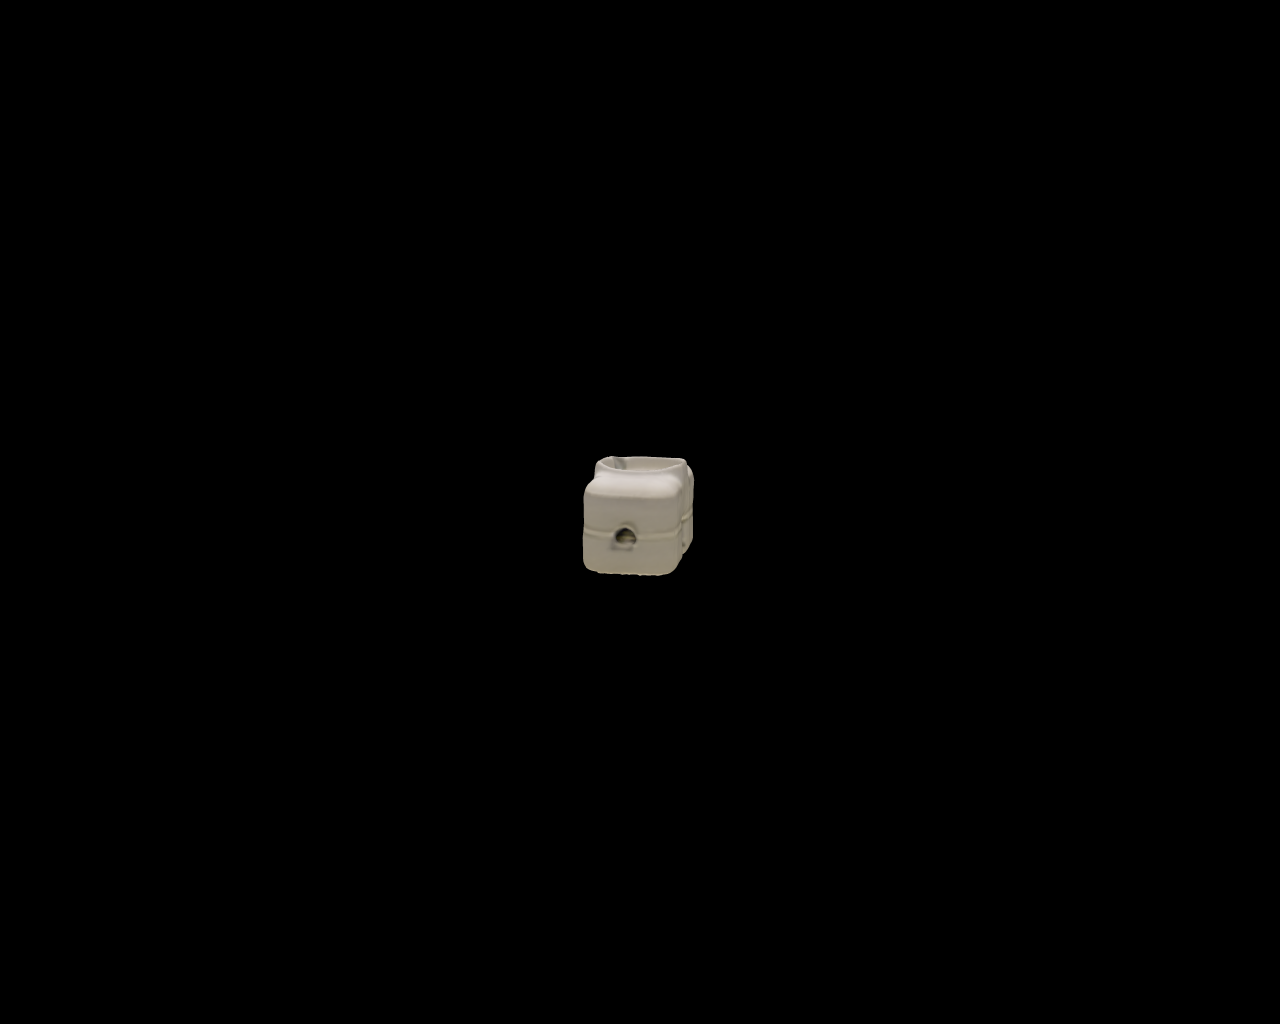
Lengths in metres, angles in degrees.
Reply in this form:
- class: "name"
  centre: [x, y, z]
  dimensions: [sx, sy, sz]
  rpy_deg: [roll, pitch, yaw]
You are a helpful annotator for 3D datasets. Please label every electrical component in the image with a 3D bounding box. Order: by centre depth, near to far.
- class: "electrical component"
  centre: [0.001, -0.003, 0.650]
  dimensions: [0.054, 0.059, 0.095]
  rpy_deg: [2, 12, 11]
